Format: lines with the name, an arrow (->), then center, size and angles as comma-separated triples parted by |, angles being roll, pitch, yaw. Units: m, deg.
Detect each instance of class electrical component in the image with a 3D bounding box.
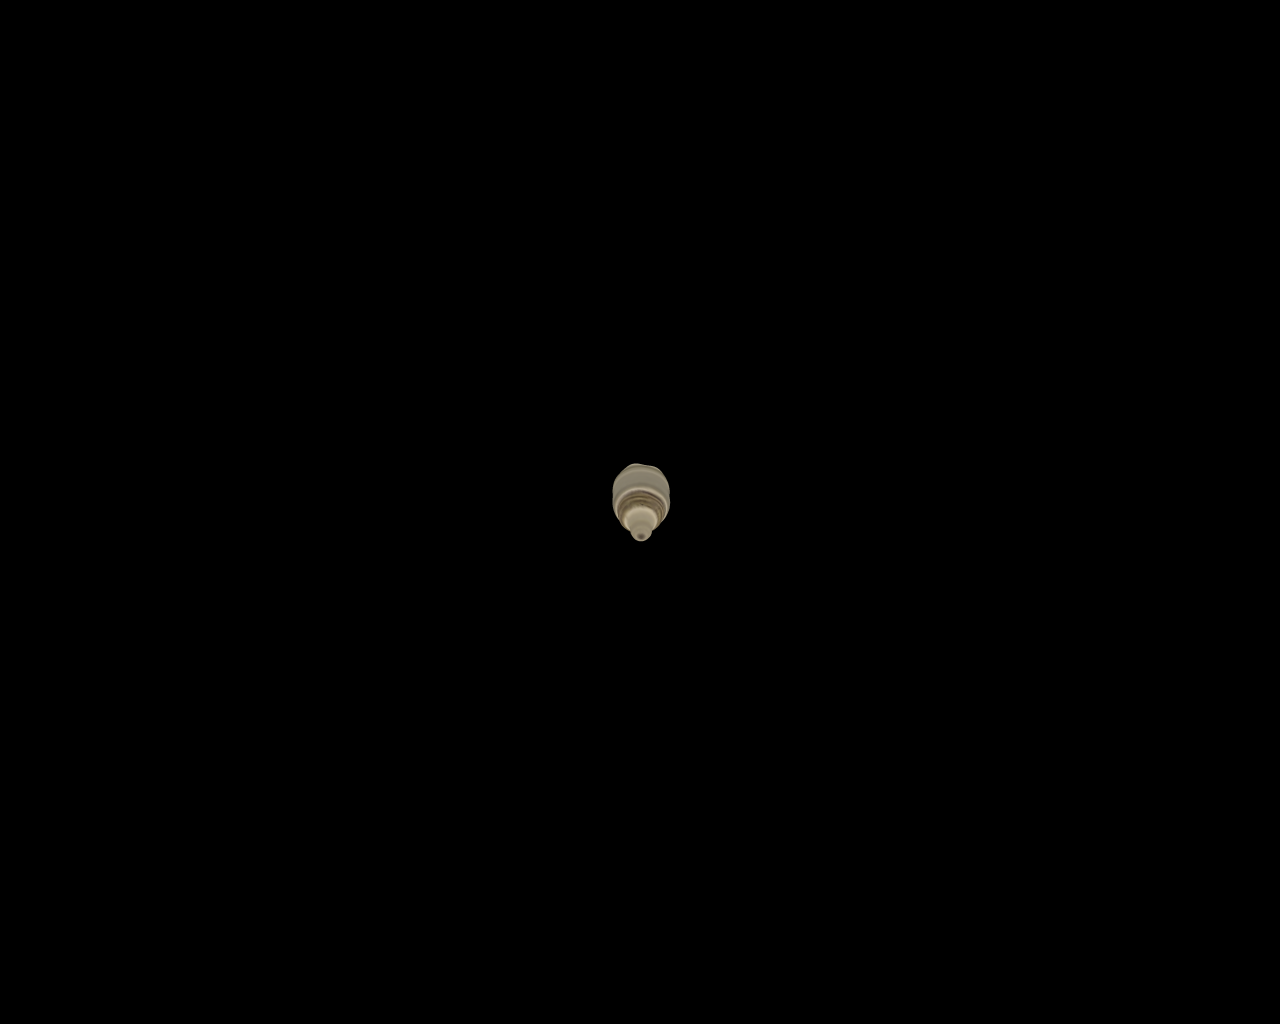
electrical component -> 0.001, -0.003, 0.650 | 0.035, 0.035, 0.061 | 0, 34, 0
